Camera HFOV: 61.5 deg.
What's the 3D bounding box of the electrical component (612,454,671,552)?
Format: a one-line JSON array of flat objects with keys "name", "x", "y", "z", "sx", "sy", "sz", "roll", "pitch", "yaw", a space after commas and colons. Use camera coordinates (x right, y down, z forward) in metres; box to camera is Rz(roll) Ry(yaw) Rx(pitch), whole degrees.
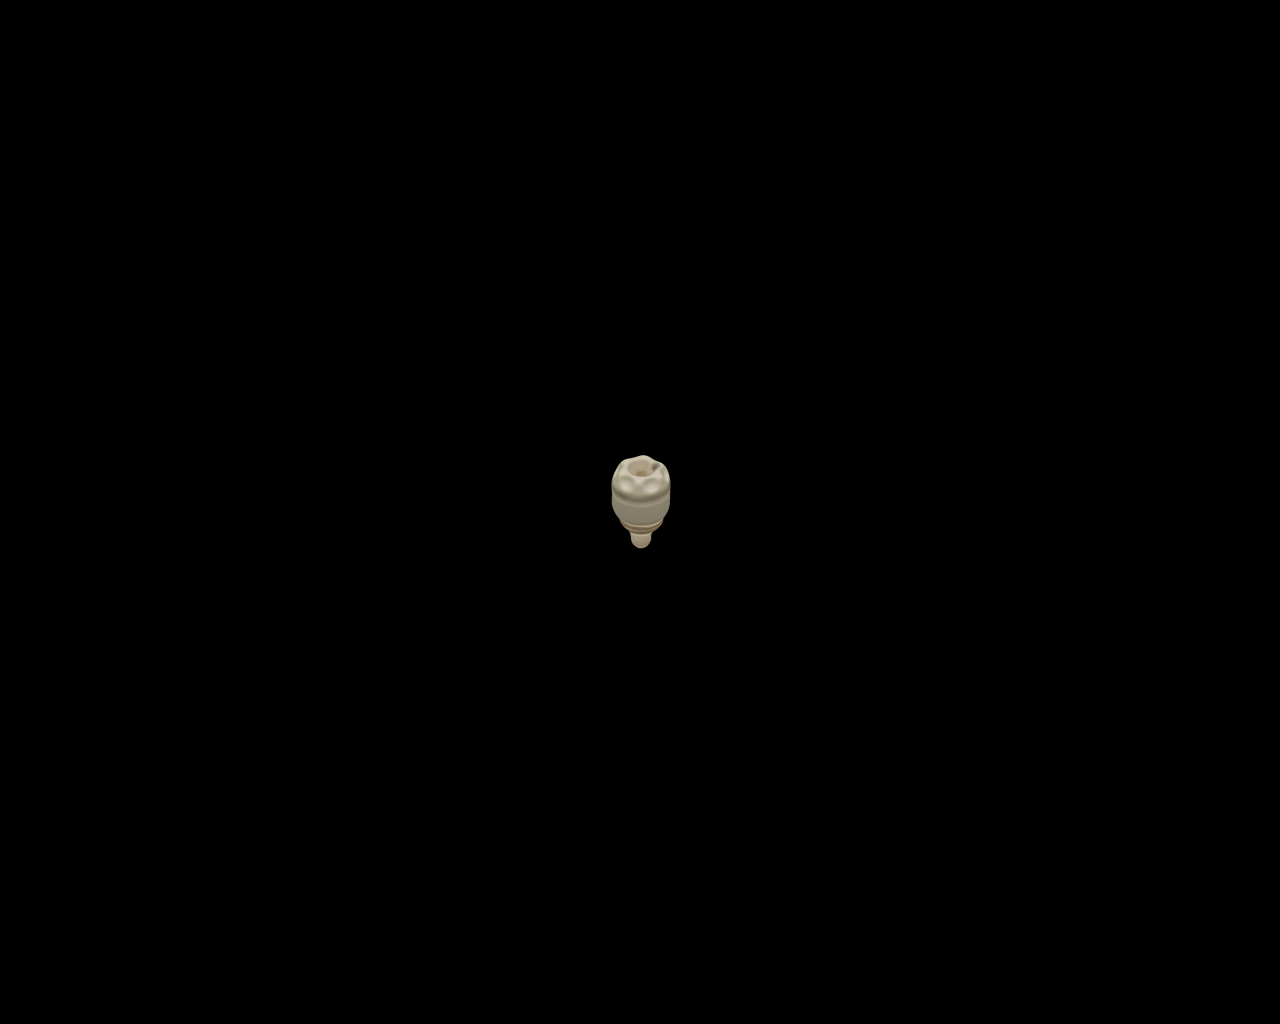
[{"name": "electrical component", "x": 0.001, "y": -0.003, "z": 0.650, "sx": 0.035, "sy": 0.061, "sz": 0.035, "roll": 0, "pitch": 38, "yaw": 0}]
